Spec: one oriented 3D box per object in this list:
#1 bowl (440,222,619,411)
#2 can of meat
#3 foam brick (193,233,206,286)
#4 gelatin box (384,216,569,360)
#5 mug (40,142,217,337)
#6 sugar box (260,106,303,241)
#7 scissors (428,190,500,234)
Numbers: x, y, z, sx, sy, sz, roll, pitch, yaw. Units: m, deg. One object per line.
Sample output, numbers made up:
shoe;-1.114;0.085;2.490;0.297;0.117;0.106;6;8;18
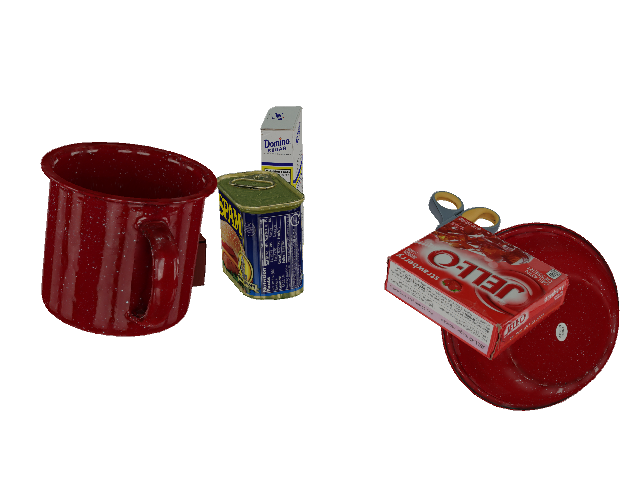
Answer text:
bowl;0.183;0.068;0.871;0.162;0.162;0.055;0;8;-14
can of meat;-0.051;-0.005;0.899;0.057;0.084;0.102;-9;21;-19
foam brick;-0.162;0.018;1.103;0.078;0.051;0.053;-6;22;-20
gelatin box;0.096;0.026;0.664;0.089;0.030;0.073;33;44;33
mug;-0.101;0.004;0.570;0.093;0.081;0.117;-3;24;-31
sugar box;-0.045;-0.063;1.263;0.048;0.176;0.093;0;23;5
scissors;0.132;-0.021;1.223;0.201;0.016;0.096;-12;40;-46
